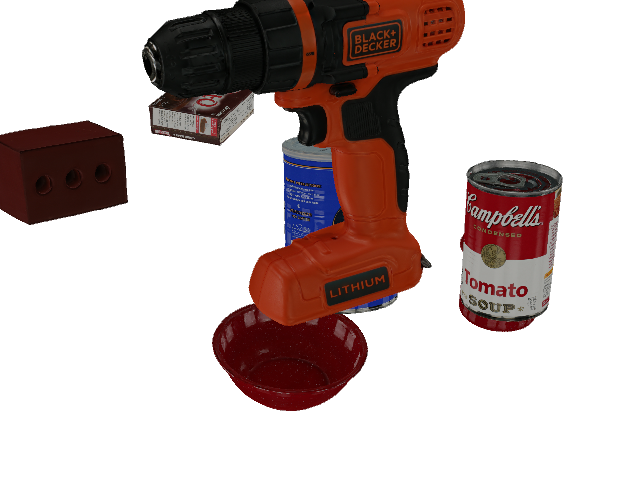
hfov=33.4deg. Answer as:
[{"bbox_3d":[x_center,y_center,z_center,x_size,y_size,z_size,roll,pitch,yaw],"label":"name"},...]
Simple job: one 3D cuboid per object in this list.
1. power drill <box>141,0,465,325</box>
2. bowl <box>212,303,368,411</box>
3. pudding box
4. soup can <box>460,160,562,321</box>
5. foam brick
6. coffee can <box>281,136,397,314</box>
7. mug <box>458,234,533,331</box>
[{"bbox_3d":[-0.005,-0.048,0.594,0.184,0.188,0.057,-14,33,-24],"label":"power drill"},{"bbox_3d":[-0.032,0.128,1.119,0.162,0.055,0.162,3,31,-2],"label":"bowl"},{"bbox_3d":[-0.137,-0.153,1.246,0.090,0.039,0.113,10,31,14],"label":"pudding box"},{"bbox_3d":[0.138,0.000,0.783,0.068,0.102,0.068,0,24,0],"label":"soup can"},{"bbox_3d":[-0.182,-0.049,0.744,0.078,0.053,0.051,-16,27,-35],"label":"foam brick"},{"bbox_3d":[0.018,-0.018,0.944,0.103,0.140,0.103,0,15,0],"label":"coffee can"},{"bbox_3d":[0.184,0.035,1.113,0.093,0.081,0.117,-5,31,-12],"label":"mug"}]
